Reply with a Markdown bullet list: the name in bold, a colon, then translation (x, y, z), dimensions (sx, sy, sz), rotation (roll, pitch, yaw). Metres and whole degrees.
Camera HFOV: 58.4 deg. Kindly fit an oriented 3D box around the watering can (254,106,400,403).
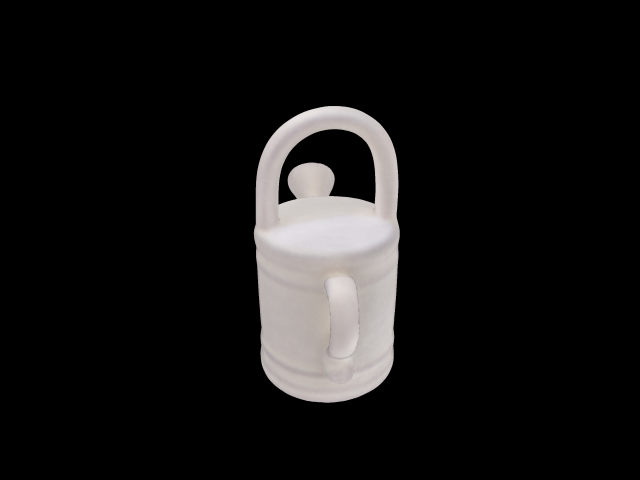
- **watering can**: translation (0.001, 0.002, 0.400), dimensions (0.101, 0.194, 0.172), rotation (-15, 30, -26)
